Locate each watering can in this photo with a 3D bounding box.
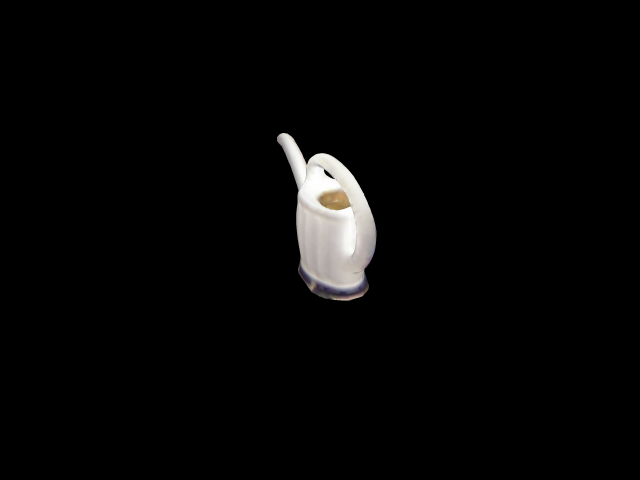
[{"bbox_3d":[0.003,-0.043,0.850,0.104,0.220,0.353,-10,29,-20],"label":"watering can"}]
